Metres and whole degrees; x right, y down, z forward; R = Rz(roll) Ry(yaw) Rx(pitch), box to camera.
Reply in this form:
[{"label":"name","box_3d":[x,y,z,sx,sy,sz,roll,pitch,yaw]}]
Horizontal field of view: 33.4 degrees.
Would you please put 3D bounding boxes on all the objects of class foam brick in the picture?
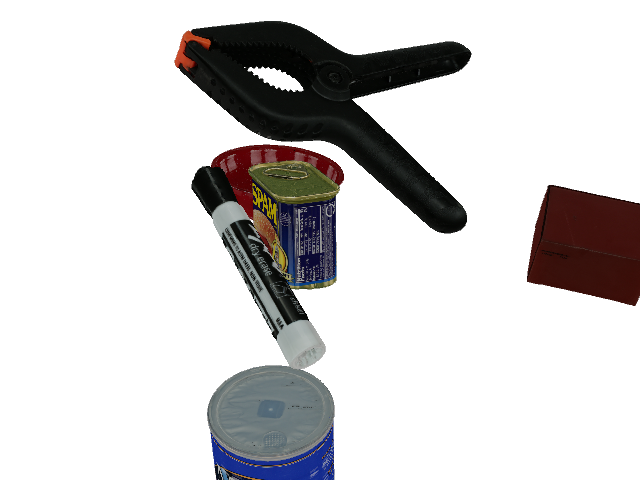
[{"label":"foam brick","box_3d":[0.188,0.003,0.740,0.078,0.051,0.053,13,-36,7]}]

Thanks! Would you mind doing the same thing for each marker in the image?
[{"label":"marker","box_3d":[-0.033,0.009,0.518,0.020,0.121,0.020,-23,-31,-15]}]

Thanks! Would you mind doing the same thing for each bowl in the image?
[{"label":"bowl","box_3d":[-0.054,-0.063,1.298,0.162,0.055,0.162,5,26,-3]}]

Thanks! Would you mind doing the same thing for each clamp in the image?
[{"label":"clamp","box_3d":[0.009,-0.088,0.699,0.209,0.164,0.036,10,-37,-15]}]

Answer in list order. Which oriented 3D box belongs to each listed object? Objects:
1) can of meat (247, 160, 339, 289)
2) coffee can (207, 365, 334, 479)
[{"label":"can of meat","box_3d":[-0.023,-0.014,0.904,0.057,0.084,0.102,-8,22,-19]},{"label":"coffee can","box_3d":[-0.038,0.190,0.897,0.103,0.140,0.103,-1,36,1]}]
